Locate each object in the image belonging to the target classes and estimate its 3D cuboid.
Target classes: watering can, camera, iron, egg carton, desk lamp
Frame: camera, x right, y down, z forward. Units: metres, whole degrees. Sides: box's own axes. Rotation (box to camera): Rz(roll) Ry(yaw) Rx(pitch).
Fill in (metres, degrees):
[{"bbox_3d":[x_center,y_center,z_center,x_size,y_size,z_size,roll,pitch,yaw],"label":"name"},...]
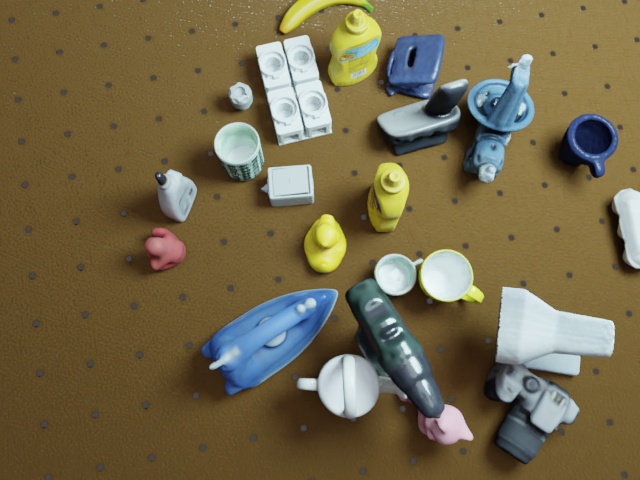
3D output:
[{"bbox_3d":[0.053,0.232,0.920,0.173,0.194,0.101,-20,79,-5],"label":"watering can"},{"bbox_3d":[0.341,0.292,0.958,0.143,0.101,0.137,34,80,6],"label":"camera"},{"bbox_3d":[-0.076,0.150,0.963,0.258,0.141,0.118,-34,80,-7],"label":"iron"},{"bbox_3d":[0.596,-0.023,1.044,0.107,0.069,0.150,-7,78,-2],"label":"egg carton"},{"bbox_3d":[0.363,0.153,0.930,0.203,0.213,0.118,9,78,2],"label":"desk lamp"}]

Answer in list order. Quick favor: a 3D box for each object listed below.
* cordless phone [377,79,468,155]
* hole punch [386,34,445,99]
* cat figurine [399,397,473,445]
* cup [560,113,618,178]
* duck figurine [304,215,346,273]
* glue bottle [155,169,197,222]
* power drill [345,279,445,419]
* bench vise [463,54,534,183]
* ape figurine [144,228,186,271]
[{"bbox_3d":[0.184,-0.234,1.025,0.147,0.185,0.094,-20,79,-5],"label":"cordless phone"},{"bbox_3d":[0.180,-0.336,1.095,0.101,0.091,0.109,12,78,2],"label":"hole punch"},{"bbox_3d":[0.191,0.286,0.949,0.067,0.118,0.128,-34,80,-7],"label":"cat figurine"},{"bbox_3d":[0.489,-0.162,1.059,0.091,0.095,0.118,-9,78,-2],"label":"cup"},{"bbox_3d":[0.009,0.004,1.023,0.077,0.086,0.104,5,78,1],"label":"duck figurine"},{"bbox_3d":[-0.257,-0.087,0.996,0.037,0.173,0.078,20,78,4],"label":"glue bottle"},{"bbox_3d":[0.116,0.175,0.926,0.075,0.208,0.229,-30,80,-6],"label":"power drill"},{"bbox_3d":[0.327,-0.211,1.004,0.121,0.220,0.207,-4,78,-1],"label":"bench vise"},{"bbox_3d":[-0.282,0.015,1.015,0.076,0.092,0.078,19,78,4],"label":"ape figurine"}]
